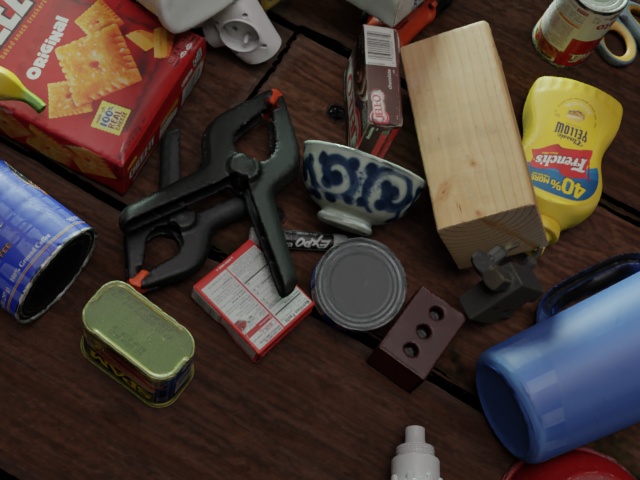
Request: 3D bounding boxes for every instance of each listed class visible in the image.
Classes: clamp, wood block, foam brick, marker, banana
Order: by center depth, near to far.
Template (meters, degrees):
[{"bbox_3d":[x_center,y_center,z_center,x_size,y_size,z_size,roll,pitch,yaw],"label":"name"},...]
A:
[{"bbox_3d":[-0.344,-0.112,0.939,0.198,0.037,0.069,-19,94,9],"label":"banana"},{"bbox_3d":[0.088,0.091,0.972,0.053,0.051,0.078,35,65,5],"label":"foam brick"},{"bbox_3d":[-0.065,-0.051,0.978,0.164,0.036,0.209,29,56,-1],"label":"clamp"},{"bbox_3d":[-0.118,-0.016,0.987,0.120,0.039,0.171,20,64,3],"label":"clamp"},{"bbox_3d":[-0.007,0.001,1.010,0.121,0.020,0.020,4,66,-9],"label":"marker"},{"bbox_3d":[0.145,-0.091,1.012,0.090,0.090,0.206,-16,61,13],"label":"wood block"}]

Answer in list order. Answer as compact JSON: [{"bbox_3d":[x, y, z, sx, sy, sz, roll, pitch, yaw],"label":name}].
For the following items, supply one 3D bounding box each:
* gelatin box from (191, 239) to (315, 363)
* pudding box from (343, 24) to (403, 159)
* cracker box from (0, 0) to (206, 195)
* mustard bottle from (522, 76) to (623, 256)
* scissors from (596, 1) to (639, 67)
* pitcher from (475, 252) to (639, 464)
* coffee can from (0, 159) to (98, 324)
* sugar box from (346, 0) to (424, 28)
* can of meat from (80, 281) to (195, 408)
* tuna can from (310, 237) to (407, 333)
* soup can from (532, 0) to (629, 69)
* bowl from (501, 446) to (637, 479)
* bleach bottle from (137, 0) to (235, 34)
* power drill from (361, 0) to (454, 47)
[{"bbox_3d":[-0.061,0.055,0.971,0.089,0.030,0.073,45,66,8],"label":"gelatin box"},{"bbox_3d":[0.050,-0.138,1.042,0.039,0.090,0.113,6,65,-11],"label":"pudding box"},{"bbox_3d":[-0.238,-0.164,1.009,0.213,0.072,0.164,27,65,3],"label":"cracker box"},{"bbox_3d":[0.234,-0.068,1.063,0.096,0.058,0.191,21,66,1],"label":"mustard bottle"},{"bbox_3d":[0.305,-0.268,1.185,0.096,0.016,0.202,-39,79,-22],"label":"scissors"},{"bbox_3d":[0.262,0.101,0.968,0.242,0.149,0.145,-21,88,-15],"label":"pitcher"},{"bbox_3d":[-0.278,-0.010,0.918,0.140,0.103,0.102,37,66,6],"label":"coffee can"},{"bbox_3d":[0.089,-0.292,1.068,0.093,0.048,0.176,34,55,17],"label":"sugar box"},{"bbox_3d":[-0.155,0.089,0.909,0.102,0.084,0.057,36,66,6],"label":"can of meat"},{"bbox_3d":[0.035,0.042,0.983,0.086,0.034,0.086,2,80,-9],"label":"tuna can"},{"bbox_3d":[0.272,-0.236,1.117,0.068,0.102,0.068,4,66,-9],"label":"soup can"},{"bbox_3d":[0.233,0.252,0.928,0.162,0.055,0.162,4,67,-9],"label":"bowl"},{"bbox_3d":[-0.186,-0.291,1.041,0.102,0.068,0.251,-36,53,-25],"label":"bleach bottle"},{"bbox_3d":[0.062,-0.303,1.132,0.188,0.057,0.184,38,63,8],"label":"power drill"}]
